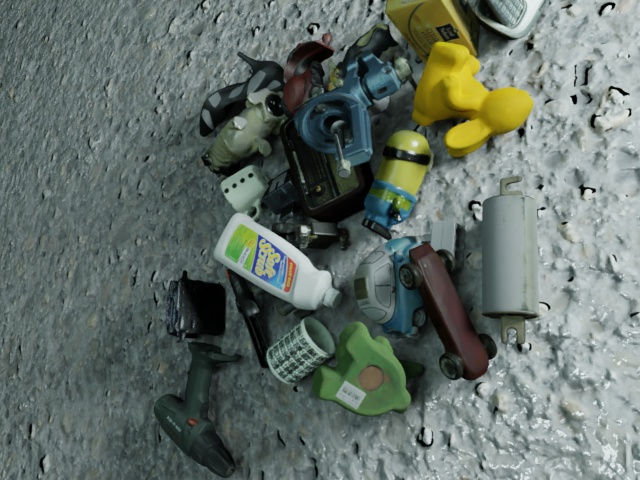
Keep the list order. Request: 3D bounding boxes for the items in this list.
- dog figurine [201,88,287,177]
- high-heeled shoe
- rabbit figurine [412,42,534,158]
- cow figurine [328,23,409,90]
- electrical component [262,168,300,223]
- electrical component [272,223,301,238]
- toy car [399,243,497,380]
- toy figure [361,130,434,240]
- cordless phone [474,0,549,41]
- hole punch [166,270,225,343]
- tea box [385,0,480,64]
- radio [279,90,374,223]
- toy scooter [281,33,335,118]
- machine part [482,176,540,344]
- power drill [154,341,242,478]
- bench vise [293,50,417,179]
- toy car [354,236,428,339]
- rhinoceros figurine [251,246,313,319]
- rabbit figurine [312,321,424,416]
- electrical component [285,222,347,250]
[{"bbox_3d":[-0.159,-0.227,1.140,0.191,0.121,0.172,-15,26,53],"label":"dog figurine"},{"bbox_3d":[-0.168,-0.297,1.194,0.145,0.086,0.248,39,122,5],"label":"high-heeled shoe"},{"bbox_3d":[0.238,-0.212,0.841,0.173,0.122,0.162,24,93,19],"label":"rabbit figurine"},{"bbox_3d":[0.072,-0.325,0.997,0.167,0.098,0.068,-34,66,22],"label":"cow figurine"},{"bbox_3d":[-0.069,-0.084,1.022,0.075,0.047,0.119,-29,26,26],"label":"electrical component"},{"bbox_3d":[-0.060,-0.017,1.016,0.094,0.063,0.021,1,78,36],"label":"electrical component"},{"bbox_3d":[0.179,0.103,0.770,0.202,0.089,0.053,64,150,8],"label":"toy car"},{"bbox_3d":[0.127,-0.093,0.893,0.082,0.089,0.180,28,90,30],"label":"toy figure"},{"bbox_3d":[0.281,-0.411,0.822,0.089,0.184,0.146,32,95,41],"label":"cordless phone"},{"bbox_3d":[-0.264,0.141,1.086,0.092,0.115,0.142,-13,69,40],"label":"hole punch"},{"bbox_3d":[0.188,-0.362,0.881,0.098,0.169,0.068,0,75,37],"label":"tea box"},{"bbox_3d":[0.012,-0.149,0.999,0.131,0.073,0.230,-30,60,23],"label":"radio"},{"bbox_3d":[-0.020,-0.332,1.064,0.135,0.075,0.184,-27,55,48],"label":"toy scooter"},{"bbox_3d":[0.270,0.025,0.765,0.079,0.079,0.243,-6,74,34],"label":"machine part"},{"bbox_3d":[-0.217,0.309,1.027,0.232,0.086,0.207,13,91,40],"label":"power drill"},{"bbox_3d":[0.056,-0.195,0.868,0.224,0.128,0.241,-15,46,16],"label":"bench vise"},{"bbox_3d":[0.103,0.071,0.835,0.109,0.103,0.161,158,116,-66],"label":"toy car"},{"bbox_3d":[-0.070,0.062,0.995,0.191,0.073,0.112,43,103,35],"label":"rhinoceros figurine"},{"bbox_3d":[0.077,0.189,0.819,0.159,0.170,0.121,23,93,-4],"label":"rabbit figurine"},{"bbox_3d":[-0.001,-0.002,0.956,0.078,0.102,0.045,-42,50,48],"label":"electrical component"}]
